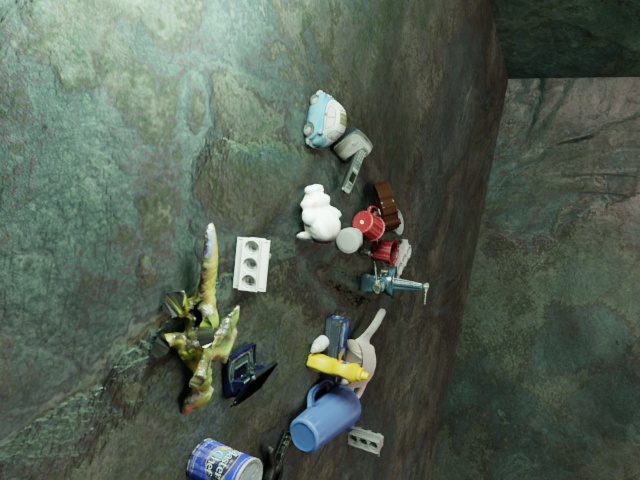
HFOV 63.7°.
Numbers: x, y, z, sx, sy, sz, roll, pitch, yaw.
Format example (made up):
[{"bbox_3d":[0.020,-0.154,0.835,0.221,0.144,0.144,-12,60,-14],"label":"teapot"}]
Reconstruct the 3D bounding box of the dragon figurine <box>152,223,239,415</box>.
[{"bbox_3d":[-0.240,0.181,1.127,0.241,0.122,0.413,46,57,-75],"label":"dragon figurine"}]

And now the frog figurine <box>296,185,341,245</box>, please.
[{"bbox_3d":[0.004,-0.073,1.449,0.138,0.124,0.157,-2,112,-41],"label":"frog figurine"}]

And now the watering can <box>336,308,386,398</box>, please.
[{"bbox_3d":[0.143,0.395,1.812,0.222,0.104,0.351,35,68,-58],"label":"watering can"}]
